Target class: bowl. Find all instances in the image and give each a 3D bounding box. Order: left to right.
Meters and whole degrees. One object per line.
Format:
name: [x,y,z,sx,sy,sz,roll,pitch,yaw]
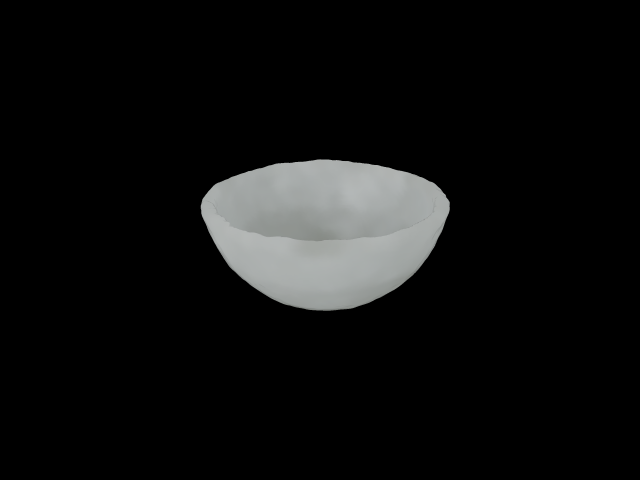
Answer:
bowl: [0.004,0.001,0.400,0.167,0.075,0.167,0,24,0]
